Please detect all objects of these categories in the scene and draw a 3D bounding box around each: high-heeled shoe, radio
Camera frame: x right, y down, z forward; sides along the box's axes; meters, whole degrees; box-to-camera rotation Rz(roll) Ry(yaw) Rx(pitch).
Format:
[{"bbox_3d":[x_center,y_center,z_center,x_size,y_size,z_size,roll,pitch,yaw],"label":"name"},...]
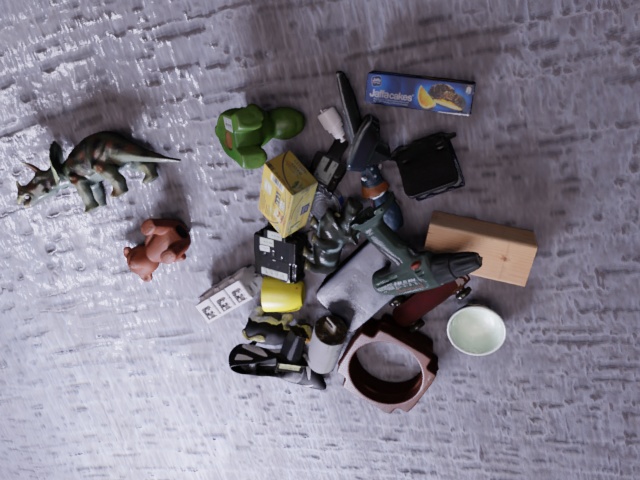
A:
[{"bbox_3d":[-0.103,0.324,1.317,0.249,0.145,0.086,31,118,4],"label":"high-heeled shoe"},{"bbox_3d":[0.106,0.087,1.197,0.131,0.073,0.229,43,116,-3],"label":"radio"}]

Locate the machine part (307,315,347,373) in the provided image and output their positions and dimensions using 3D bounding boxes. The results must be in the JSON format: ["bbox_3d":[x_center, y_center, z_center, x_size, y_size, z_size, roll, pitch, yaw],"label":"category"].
[{"bbox_3d":[0.015,0.245,1.249,0.079,0.079,0.243,22,145,7],"label":"machine part"}]

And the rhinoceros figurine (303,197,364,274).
[{"bbox_3d":[0.031,-0.005,1.143,0.112,0.073,0.190,16,120,-13],"label":"rhinoceros figurine"}]

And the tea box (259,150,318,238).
[{"bbox_3d":[-0.070,-0.092,1.116,0.098,0.068,0.169,51,155,16],"label":"tea box"}]

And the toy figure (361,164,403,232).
[{"bbox_3d":[0.123,-0.088,1.122,0.058,0.064,0.154,-17,108,38],"label":"toy figure"}]

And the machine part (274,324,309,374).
[{"bbox_3d":[-0.062,0.261,1.265,0.084,0.039,0.138,9,120,-6],"label":"machine part"}]

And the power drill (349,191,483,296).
[{"bbox_3d":[0.170,0.009,1.043,0.232,0.086,0.207,-30,108,41],"label":"power drill"}]

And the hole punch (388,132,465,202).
[{"bbox_3d":[0.220,-0.142,1.068,0.142,0.092,0.116,-18,76,25],"label":"hole punch"}]

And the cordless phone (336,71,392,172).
[{"bbox_3d":[0.068,-0.233,1.030,0.089,0.147,0.184,-17,108,11],"label":"cordless phone"}]

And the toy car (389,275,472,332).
[{"bbox_3d":[0.242,0.123,1.181,0.202,0.053,0.089,-43,80,28],"label":"toy car"}]

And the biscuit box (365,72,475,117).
[{"bbox_3d":[0.189,-0.280,1.021,0.203,0.063,0.059,10,113,12],"label":"biscuit box"}]

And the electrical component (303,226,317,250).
[{"bbox_3d":[-0.003,-0.004,1.217,0.094,0.021,0.063,-25,102,28],"label":"electrical component"}]

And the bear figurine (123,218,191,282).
[{"bbox_3d":[-0.412,0.029,1.299,0.196,0.132,0.120,-30,92,19],"label":"bear figurine"}]

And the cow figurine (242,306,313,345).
[{"bbox_3d":[-0.100,0.223,1.301,0.167,0.098,0.068,13,113,4],"label":"cow figurine"}]

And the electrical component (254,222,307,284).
[{"bbox_3d":[-0.090,0.023,1.224,0.115,0.058,0.134,15,117,22],"label":"electrical component"}]

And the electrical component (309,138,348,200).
[{"bbox_3d":[0.018,-0.154,1.129,0.075,0.047,0.119,23,79,4],"label":"electrical component"}]

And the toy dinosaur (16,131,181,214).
[{"bbox_3d":[-0.516,-0.181,1.252,0.405,0.131,0.192,-24,104,18],"label":"toy dinosaur"}]

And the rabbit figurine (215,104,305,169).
[{"bbox_3d":[-0.117,-0.221,1.101,0.159,0.170,0.121,20,124,55],"label":"rabbit figurine"}]

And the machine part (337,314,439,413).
[{"bbox_3d":[0.159,0.288,1.258,0.201,0.087,0.201,29,116,3],"label":"machine part"}]
